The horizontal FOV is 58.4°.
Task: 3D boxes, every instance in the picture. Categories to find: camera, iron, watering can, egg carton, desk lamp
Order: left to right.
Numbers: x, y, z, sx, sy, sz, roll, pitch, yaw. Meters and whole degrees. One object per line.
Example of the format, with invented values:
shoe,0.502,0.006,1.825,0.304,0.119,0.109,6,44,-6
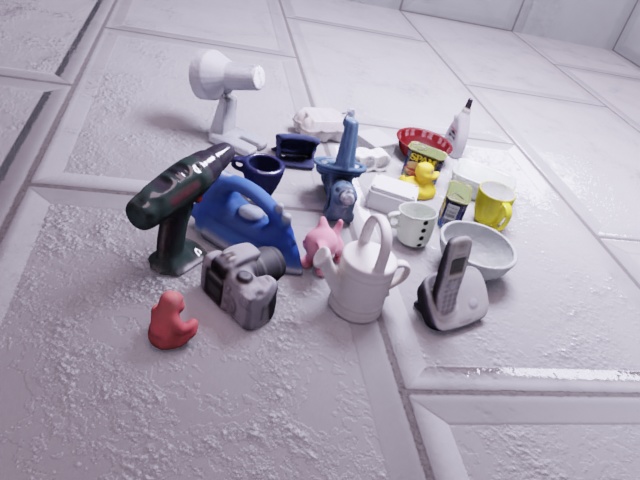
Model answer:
desk lamp,-0.219,-0.345,1.406,0.203,0.213,0.118,24,36,13
camera,-0.114,0.059,0.985,0.137,0.101,0.142,-23,49,-41
iron,-0.126,-0.047,1.091,0.257,0.141,0.119,28,37,19
egg carton,0.004,-0.317,1.574,0.151,0.069,0.107,-6,40,-27
watering can,0.076,0.045,0.993,0.173,0.194,0.100,-14,44,-34

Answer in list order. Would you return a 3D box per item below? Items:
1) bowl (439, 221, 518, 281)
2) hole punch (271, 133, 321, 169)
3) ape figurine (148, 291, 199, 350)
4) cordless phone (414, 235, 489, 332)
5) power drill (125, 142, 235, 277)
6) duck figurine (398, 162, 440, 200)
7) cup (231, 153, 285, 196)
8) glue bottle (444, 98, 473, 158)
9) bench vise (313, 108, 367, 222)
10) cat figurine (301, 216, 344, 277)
bowl,0.322,0.034,1.200,0.167,0.075,0.167,10,35,-7
hole punch,-0.060,-0.239,1.425,0.109,0.091,0.101,4,36,-14
ape figurine,-0.227,0.116,0.873,0.077,0.092,0.076,33,39,25
cordless phone,0.257,0.068,1.034,0.148,0.185,0.094,-13,43,-33
power drill,-0.237,-0.050,0.997,0.075,0.208,0.230,28,37,18
duck figurine,0.248,-0.154,1.424,0.105,0.086,0.077,6,36,-11
cup,-0.140,-0.132,1.244,0.118,0.095,0.091,14,35,-1
glue bottle,0.402,-0.326,1.641,0.037,0.173,0.078,-4,39,-24
bench vise,0.064,-0.161,1.250,0.122,0.220,0.207,-6,40,-26
cat figurine,0.010,0.004,1.092,0.067,0.118,0.128,28,37,18
